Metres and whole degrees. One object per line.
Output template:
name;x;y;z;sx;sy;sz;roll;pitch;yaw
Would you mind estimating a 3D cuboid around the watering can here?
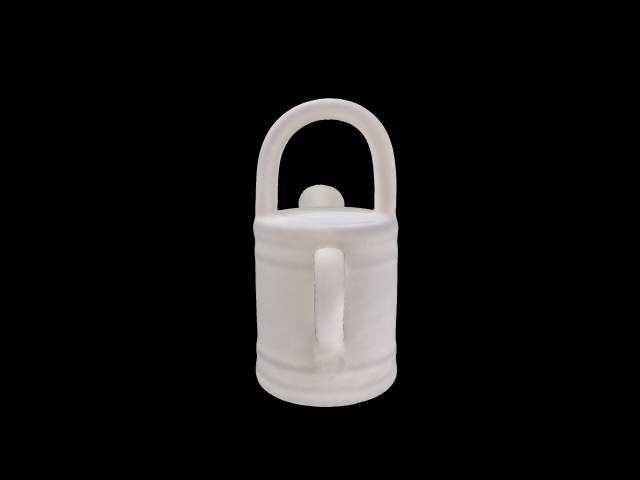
watering can;0.001;0.001;0.400;0.101;0.194;0.172;-5;12;-23
